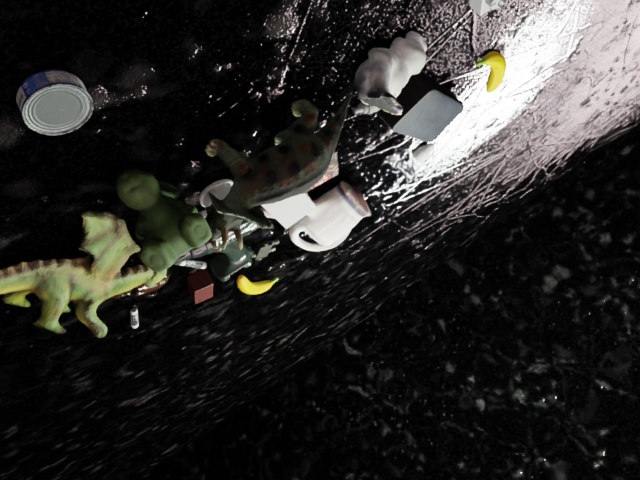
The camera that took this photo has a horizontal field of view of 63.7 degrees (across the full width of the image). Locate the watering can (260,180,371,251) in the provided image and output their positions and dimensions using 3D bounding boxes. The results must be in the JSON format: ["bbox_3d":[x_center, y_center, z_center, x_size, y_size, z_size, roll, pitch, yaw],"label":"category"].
[{"bbox_3d":[0.004,-0.068,1.346,0.223,0.106,0.343,-40,149,10],"label":"watering can"}]

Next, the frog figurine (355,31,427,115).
[{"bbox_3d":[0.138,-0.337,1.002,0.136,0.123,0.160,18,88,-53],"label":"frog figurine"}]

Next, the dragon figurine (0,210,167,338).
[{"bbox_3d":[-0.451,0.043,0.935,0.406,0.124,0.242,28,97,-52],"label":"dragon figurine"}]
